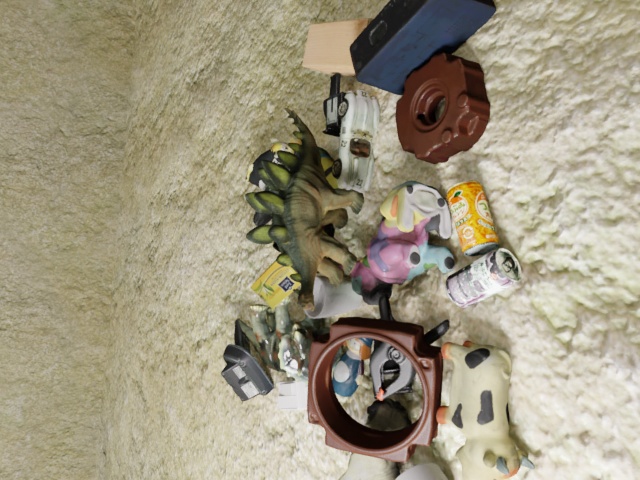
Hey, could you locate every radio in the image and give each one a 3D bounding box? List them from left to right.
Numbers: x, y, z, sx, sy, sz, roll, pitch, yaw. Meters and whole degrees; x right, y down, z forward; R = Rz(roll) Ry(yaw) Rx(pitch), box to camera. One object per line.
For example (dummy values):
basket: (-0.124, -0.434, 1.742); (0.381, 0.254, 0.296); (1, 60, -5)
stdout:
radio: (0.159, -0.342, 0.888); (0.229, 0.131, 0.073); (-37, 58, 48)

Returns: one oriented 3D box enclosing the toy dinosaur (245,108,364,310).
toy dinosaur: (-0.027, -0.071, 0.959); (0.105, 0.198, 0.472); (-54, 23, 42)

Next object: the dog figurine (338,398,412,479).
dog figurine: (0.114, 0.384, 0.895); (0.172, 0.121, 0.190); (38, 104, 25)

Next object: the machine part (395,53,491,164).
machine part: (0.196, -0.215, 0.886); (0.179, 0.056, 0.179); (-14, 73, 55)

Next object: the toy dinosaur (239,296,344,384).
toy dinosaur: (-0.078, 0.227, 1.186); (0.405, 0.131, 0.192); (-32, 58, 57)

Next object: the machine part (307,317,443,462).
machine part: (0.084, 0.227, 0.837); (0.201, 0.087, 0.201); (4, 91, 21)

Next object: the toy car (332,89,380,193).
toy car: (0.072, -0.192, 1.048); (0.056, 0.073, 0.201); (10, 94, 59)

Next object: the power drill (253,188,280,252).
power drill: (-0.084, -0.062, 1.252); (0.232, 0.086, 0.207); (-55, 29, 30)

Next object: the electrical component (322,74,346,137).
electrical component: (0.042, -0.282, 1.126); (0.075, 0.048, 0.119); (-9, 78, 55)

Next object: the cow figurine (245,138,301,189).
cow figurine: (-0.115, -0.192, 1.303); (0.167, 0.098, 0.068); (-51, 40, 40)

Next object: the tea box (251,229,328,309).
tea box: (-0.053, 0.051, 1.053); (0.068, 0.098, 0.169); (46, 130, -2)

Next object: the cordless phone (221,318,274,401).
cordless phone: (-0.183, 0.292, 1.342); (0.089, 0.146, 0.184); (-26, 29, 5)

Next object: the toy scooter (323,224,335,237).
toy scooter: (-0.002, -0.003, 1.098); (0.135, 0.075, 0.183); (11, 119, 29)

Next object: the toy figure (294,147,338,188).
toy figure: (0.004, -0.143, 1.137); (0.089, 0.082, 0.180); (-60, 39, 34)

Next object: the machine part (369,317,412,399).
machine part: (0.120, 0.202, 0.938); (0.084, 0.039, 0.139); (-16, 61, 19)

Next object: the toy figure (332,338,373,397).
toy figure: (0.067, 0.222, 1.018); (0.064, 0.058, 0.154); (22, 106, 15)

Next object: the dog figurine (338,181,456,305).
dog figurine: (0.117, 0.012, 0.930); (0.219, 0.108, 0.191); (-21, 69, 56)

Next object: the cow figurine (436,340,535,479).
cow figurine: (0.231, 0.244, 0.751); (0.127, 0.085, 0.194); (-4, 78, 57)

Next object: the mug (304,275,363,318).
mug: (0.023, 0.113, 1.050); (0.109, 0.107, 0.081); (-27, 64, 54)

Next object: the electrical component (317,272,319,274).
electrical component: (-0.008, 0.025, 1.183); (0.063, 0.021, 0.094); (-51, 46, 39)
